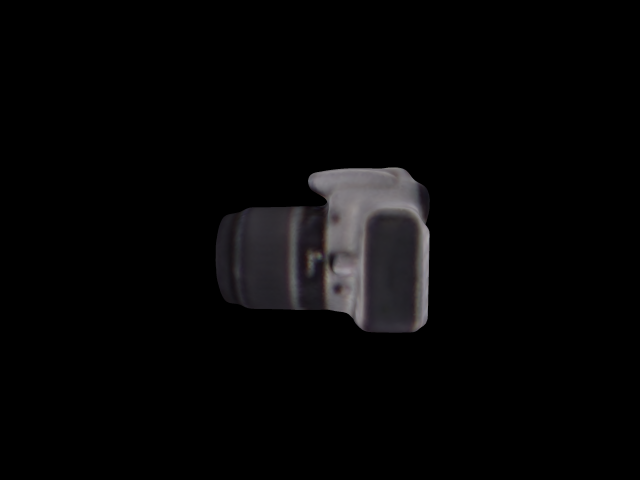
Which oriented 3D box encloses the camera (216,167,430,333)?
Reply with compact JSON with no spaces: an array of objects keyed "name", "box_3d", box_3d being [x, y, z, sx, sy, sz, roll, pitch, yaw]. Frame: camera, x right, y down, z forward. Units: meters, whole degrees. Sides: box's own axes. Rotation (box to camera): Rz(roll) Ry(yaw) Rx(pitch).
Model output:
[{"name":"camera","box_3d":[0.004,0.001,0.400,0.136,0.101,0.143,0,4,3]}]
